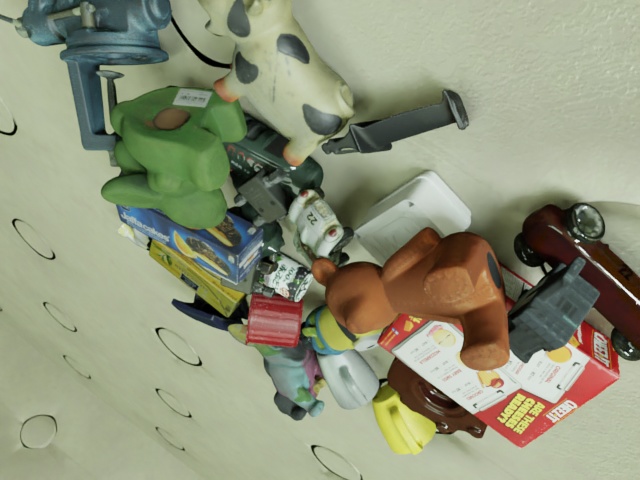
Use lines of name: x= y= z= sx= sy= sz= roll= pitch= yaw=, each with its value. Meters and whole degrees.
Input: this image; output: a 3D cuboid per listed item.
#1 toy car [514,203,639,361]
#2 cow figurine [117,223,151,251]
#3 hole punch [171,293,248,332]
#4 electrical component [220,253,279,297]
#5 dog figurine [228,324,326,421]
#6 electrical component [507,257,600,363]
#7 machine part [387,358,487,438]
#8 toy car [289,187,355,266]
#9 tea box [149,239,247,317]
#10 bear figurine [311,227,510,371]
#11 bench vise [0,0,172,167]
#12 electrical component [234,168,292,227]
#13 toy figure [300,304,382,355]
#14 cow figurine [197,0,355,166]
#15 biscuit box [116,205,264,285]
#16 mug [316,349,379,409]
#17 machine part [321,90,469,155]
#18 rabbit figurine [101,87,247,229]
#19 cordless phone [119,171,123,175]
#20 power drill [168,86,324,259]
toy car: x=0.280 y=0.042 z=0.516 sx=0.202 sy=0.053 sz=0.089 roll=43 pitch=150 yaw=2
cow figurine: x=-0.287 y=-0.031 z=0.929 sx=0.098 sy=0.068 sz=0.167 roll=39 pitch=148 yaw=-10
hole punch: x=-0.203 y=0.129 z=1.016 sx=0.142 sy=0.092 sz=0.115 roll=13 pitch=141 yaw=27
electrical component: x=-0.107 y=0.035 z=0.790 sx=0.102 sy=0.045 sz=0.078 roll=12 pitch=111 yaw=16
dog figurine: x=-0.072 y=0.213 z=0.977 sx=0.219 sy=0.108 sz=0.191 roll=46 pitch=147 yaw=-2
electrical component: x=0.217 y=0.061 z=0.496 sx=0.048 sy=0.075 sz=0.119 roll=42 pitch=151 yaw=10
machine part: x=0.182 y=0.213 z=0.789 sx=0.180 sy=0.056 sz=0.179 roll=24 pitch=141 yaw=21
toy car: x=-0.001 y=-0.002 z=0.663 sx=0.073 sy=0.056 sz=0.201 roll=54 pitch=171 yaw=13
tea box: x=-0.182 y=0.033 z=0.880 sx=0.170 sy=0.098 sz=0.068 roll=39 pitch=144 yaw=3
bear figurine: x=0.078 y=0.060 z=0.537 sx=0.196 sy=0.132 sz=0.120 roll=-16 pitch=113 yaw=27
bench vise: x=-0.274 y=-0.207 z=0.641 sx=0.224 sy=0.129 sz=0.240 roll=0 pitch=102 yaw=11
electrical component: x=-0.062 y=-0.050 z=0.637 sx=0.063 sy=0.021 sz=0.094 roll=48 pitch=137 yaw=-15
toy figure: x=0.030 y=0.127 z=0.809 sx=0.089 sy=0.082 sz=0.180 roll=47 pitch=147 yaw=-16
cow figurine: x=-0.042 y=-0.180 z=0.527 sx=0.127 sy=0.085 sz=0.194 roll=-29 pitch=116 yaw=37
biscuit box: x=-0.176 y=-0.020 z=0.716 sx=0.203 sy=0.063 sz=0.059 roll=25 pitch=139 yaw=14
mug: x=0.040 y=0.219 z=0.885 sx=0.107 sy=0.081 sz=0.110 roll=57 pitch=-176 yaw=-17
machine part: x=0.076 y=-0.109 z=0.525 sx=0.139 sy=0.084 sz=0.039 roll=-11 pitch=90 yaw=37
rabbit figurine: x=-0.161 y=-0.070 z=0.601 sx=0.159 sy=0.121 sz=0.170 roll=0 pitch=141 yaw=1
cordless phone: x=-0.200 y=-0.082 z=0.805 sx=0.184 sy=0.089 sz=0.146 roll=34 pitch=145 yaw=-12
power drill: x=-0.109 y=-0.082 z=0.717 sx=0.232 sy=0.086 sz=0.207 roll=26 pitch=135 yaw=14
